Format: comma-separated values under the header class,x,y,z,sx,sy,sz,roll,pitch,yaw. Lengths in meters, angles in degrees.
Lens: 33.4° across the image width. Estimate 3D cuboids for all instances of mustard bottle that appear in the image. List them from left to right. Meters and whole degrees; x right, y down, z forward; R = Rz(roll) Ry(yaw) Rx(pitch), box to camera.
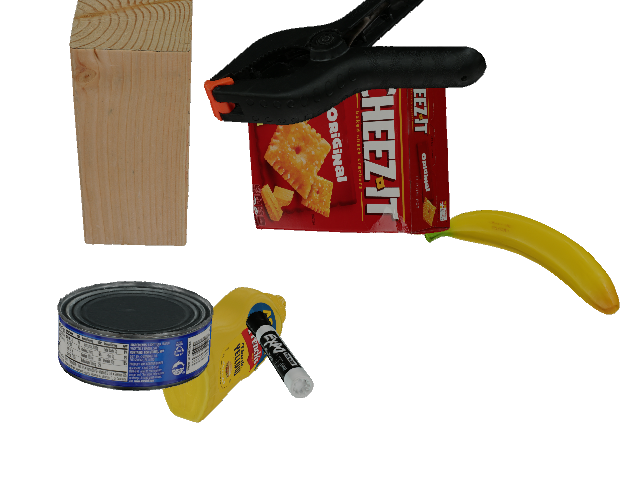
class,x,y,z,sx,sy,sz,roll,pitch,yaw
mustard bottle,-0.089,0.102,1.104,0.058,0.096,0.191,13,27,24

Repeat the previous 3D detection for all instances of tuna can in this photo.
class,x,y,z,sx,sy,sz,roll,pitch,yaw
tuna can,-0.103,0.052,0.597,0.086,0.034,0.086,5,16,-2

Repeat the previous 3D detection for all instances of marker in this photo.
class,x,y,z,sx,sy,sz,roll,pitch,yaw
marker,-0.034,0.087,0.839,0.020,0.020,0.121,0,21,-21

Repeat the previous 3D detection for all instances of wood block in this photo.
class,x,y,z,sx,sy,sz,roll,pitch,yaw
wood block,-0.154,-0.099,0.892,0.090,0.206,0.090,2,44,-6

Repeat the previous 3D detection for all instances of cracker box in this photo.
class,x,y,z,sx,sy,sz,roll,pitch,yaw
cracker box,0.022,-0.091,1.070,0.214,0.164,0.071,3,8,43

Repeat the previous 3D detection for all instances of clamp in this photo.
class,x,y,z,sx,sy,sz,roll,pitch,yaw
clamp,0.016,-0.109,0.668,0.171,0.039,0.120,-27,39,-6

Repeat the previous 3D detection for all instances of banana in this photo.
class,x,y,z,sx,sy,sz,roll,pitch,yaw
banana,0.201,0.012,1.020,0.198,0.069,0.037,22,-26,27
